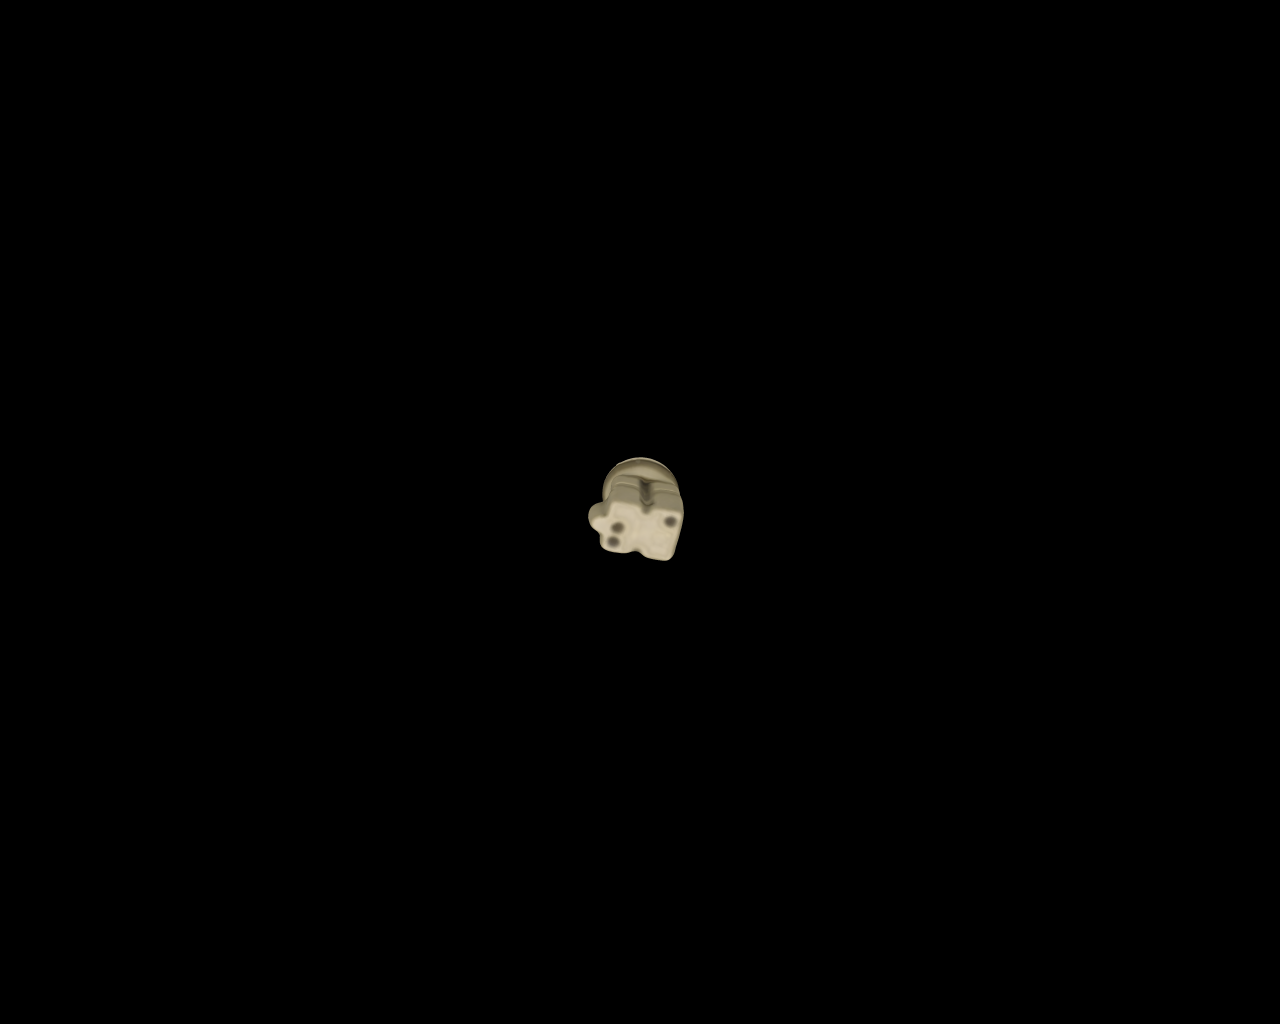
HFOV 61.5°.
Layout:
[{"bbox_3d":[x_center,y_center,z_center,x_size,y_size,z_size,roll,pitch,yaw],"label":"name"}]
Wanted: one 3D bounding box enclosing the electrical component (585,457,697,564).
[{"bbox_3d":[0.001,-0.003,0.650,0.066,0.048,0.055,11,30,-7],"label":"electrical component"}]
